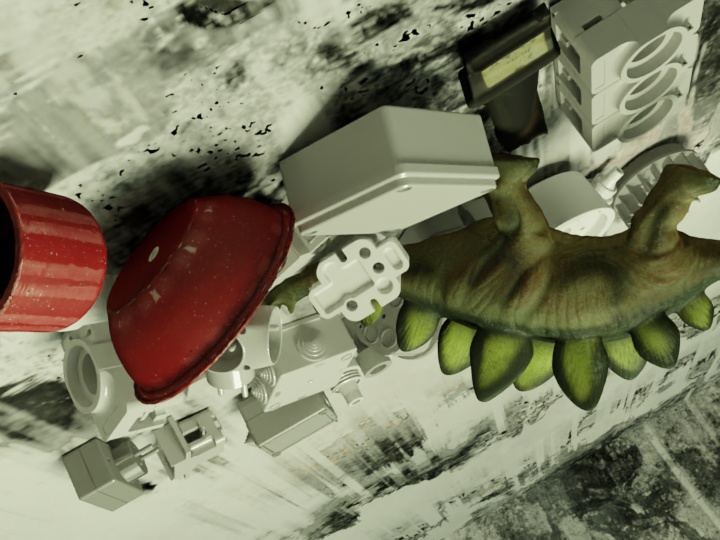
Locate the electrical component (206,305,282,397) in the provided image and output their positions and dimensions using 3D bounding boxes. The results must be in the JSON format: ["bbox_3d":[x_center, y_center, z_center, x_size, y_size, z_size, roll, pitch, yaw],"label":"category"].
[{"bbox_3d":[-0.098,0.062,0.798,0.077,0.044,0.079,2,120,9],"label":"electrical component"}]

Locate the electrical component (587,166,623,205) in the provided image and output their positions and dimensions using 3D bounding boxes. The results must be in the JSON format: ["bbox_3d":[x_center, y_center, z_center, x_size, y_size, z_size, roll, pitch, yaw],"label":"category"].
[{"bbox_3d":[0.235,-0.077,1.057,0.035,0.035,0.061,-8,147,-44],"label":"electrical component"}]

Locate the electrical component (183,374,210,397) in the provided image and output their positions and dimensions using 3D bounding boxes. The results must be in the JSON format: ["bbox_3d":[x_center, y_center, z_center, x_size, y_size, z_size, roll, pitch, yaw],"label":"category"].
[{"bbox_3d":[-0.115,0.054,0.865,0.096,0.061,0.061,-20,156,-24],"label":"electrical component"}]

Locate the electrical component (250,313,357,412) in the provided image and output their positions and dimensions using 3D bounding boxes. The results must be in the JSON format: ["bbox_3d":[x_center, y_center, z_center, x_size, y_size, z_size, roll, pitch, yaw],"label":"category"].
[{"bbox_3d":[-0.058,0.088,1.031,0.100,0.048,0.099,-18,156,-27],"label":"electrical component"}]

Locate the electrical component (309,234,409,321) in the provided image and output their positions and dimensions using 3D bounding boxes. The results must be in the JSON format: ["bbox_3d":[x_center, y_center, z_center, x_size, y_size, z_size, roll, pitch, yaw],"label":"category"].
[{"bbox_3d":[0.000,0.000,0.824,0.078,0.058,0.057,-32,-167,11],"label":"electrical component"}]

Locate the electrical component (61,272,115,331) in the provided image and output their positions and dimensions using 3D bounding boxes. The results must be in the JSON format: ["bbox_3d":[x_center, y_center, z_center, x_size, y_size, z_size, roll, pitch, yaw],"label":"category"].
[{"bbox_3d":[-0.188,0.020,0.731,0.040,0.040,0.046,-43,160,29],"label":"electrical component"}]

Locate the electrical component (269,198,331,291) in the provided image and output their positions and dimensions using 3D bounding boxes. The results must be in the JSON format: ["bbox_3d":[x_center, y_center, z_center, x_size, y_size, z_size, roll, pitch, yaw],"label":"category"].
[{"bbox_3d":[-0.057,-0.018,0.793,0.081,0.042,0.064,-40,174,25],"label":"electrical component"}]

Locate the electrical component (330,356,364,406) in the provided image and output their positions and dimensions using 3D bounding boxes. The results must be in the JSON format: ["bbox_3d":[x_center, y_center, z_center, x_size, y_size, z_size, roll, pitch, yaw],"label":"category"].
[{"bbox_3d":[-0.018,0.110,1.107,0.043,0.062,0.043,-26,158,-11],"label":"electrical component"}]

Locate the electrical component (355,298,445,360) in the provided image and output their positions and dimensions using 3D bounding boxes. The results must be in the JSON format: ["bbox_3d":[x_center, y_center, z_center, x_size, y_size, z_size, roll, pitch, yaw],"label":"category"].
[{"bbox_3d":[0.038,0.044,1.015,0.051,0.080,0.080,6,139,-48],"label":"electrical component"}]

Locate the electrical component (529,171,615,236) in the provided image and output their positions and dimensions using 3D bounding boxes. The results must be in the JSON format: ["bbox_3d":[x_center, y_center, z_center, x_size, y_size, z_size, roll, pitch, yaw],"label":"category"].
[{"bbox_3d":[0.177,-0.048,1.012,0.108,0.060,0.108,-25,158,-11],"label":"electrical component"}]

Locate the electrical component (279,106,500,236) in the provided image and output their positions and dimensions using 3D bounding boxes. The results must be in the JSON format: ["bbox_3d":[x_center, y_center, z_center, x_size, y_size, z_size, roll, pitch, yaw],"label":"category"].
[{"bbox_3d":[0.020,-0.067,0.743,0.109,0.056,0.109,-22,168,41],"label":"electrical component"}]

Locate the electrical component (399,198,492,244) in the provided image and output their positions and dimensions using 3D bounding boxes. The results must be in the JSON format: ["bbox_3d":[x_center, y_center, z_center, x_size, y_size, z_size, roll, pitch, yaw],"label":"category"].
[{"bbox_3d":[0.091,-0.021,0.964,0.095,0.059,0.053,-15,154,-32],"label":"electrical component"}]

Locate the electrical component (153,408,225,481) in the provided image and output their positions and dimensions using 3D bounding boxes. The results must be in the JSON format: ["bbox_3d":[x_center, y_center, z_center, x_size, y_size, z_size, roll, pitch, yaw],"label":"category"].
[{"bbox_3d":[-0.171,0.174,1.083,0.064,0.042,0.081,-23,158,-21],"label":"electrical component"}]

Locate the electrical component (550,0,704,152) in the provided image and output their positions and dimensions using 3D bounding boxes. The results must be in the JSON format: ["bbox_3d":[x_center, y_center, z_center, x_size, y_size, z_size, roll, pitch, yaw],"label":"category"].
[{"bbox_3d":[0.198,-0.157,0.799,0.089,0.061,0.150,-32,158,1],"label":"electrical component"}]

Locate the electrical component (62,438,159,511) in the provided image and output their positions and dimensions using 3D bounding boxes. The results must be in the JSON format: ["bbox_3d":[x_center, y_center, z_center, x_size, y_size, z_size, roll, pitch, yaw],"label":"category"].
[{"bbox_3d":[-0.229,0.188,1.032,0.076,0.047,0.083,-29,158,-2],"label":"electrical component"}]

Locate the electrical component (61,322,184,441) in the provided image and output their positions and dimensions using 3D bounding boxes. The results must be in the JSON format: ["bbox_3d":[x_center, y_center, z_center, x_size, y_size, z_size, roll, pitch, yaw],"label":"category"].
[{"bbox_3d":[-0.179,0.073,0.788,0.056,0.089,0.050,-9,150,-42],"label":"electrical component"}]

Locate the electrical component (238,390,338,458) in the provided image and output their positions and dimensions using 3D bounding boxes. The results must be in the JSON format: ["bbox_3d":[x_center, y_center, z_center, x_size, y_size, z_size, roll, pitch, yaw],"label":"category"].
[{"bbox_3d":[-0.081,0.147,1.110,0.096,0.061,0.061,-30,158,0],"label":"electrical component"}]
